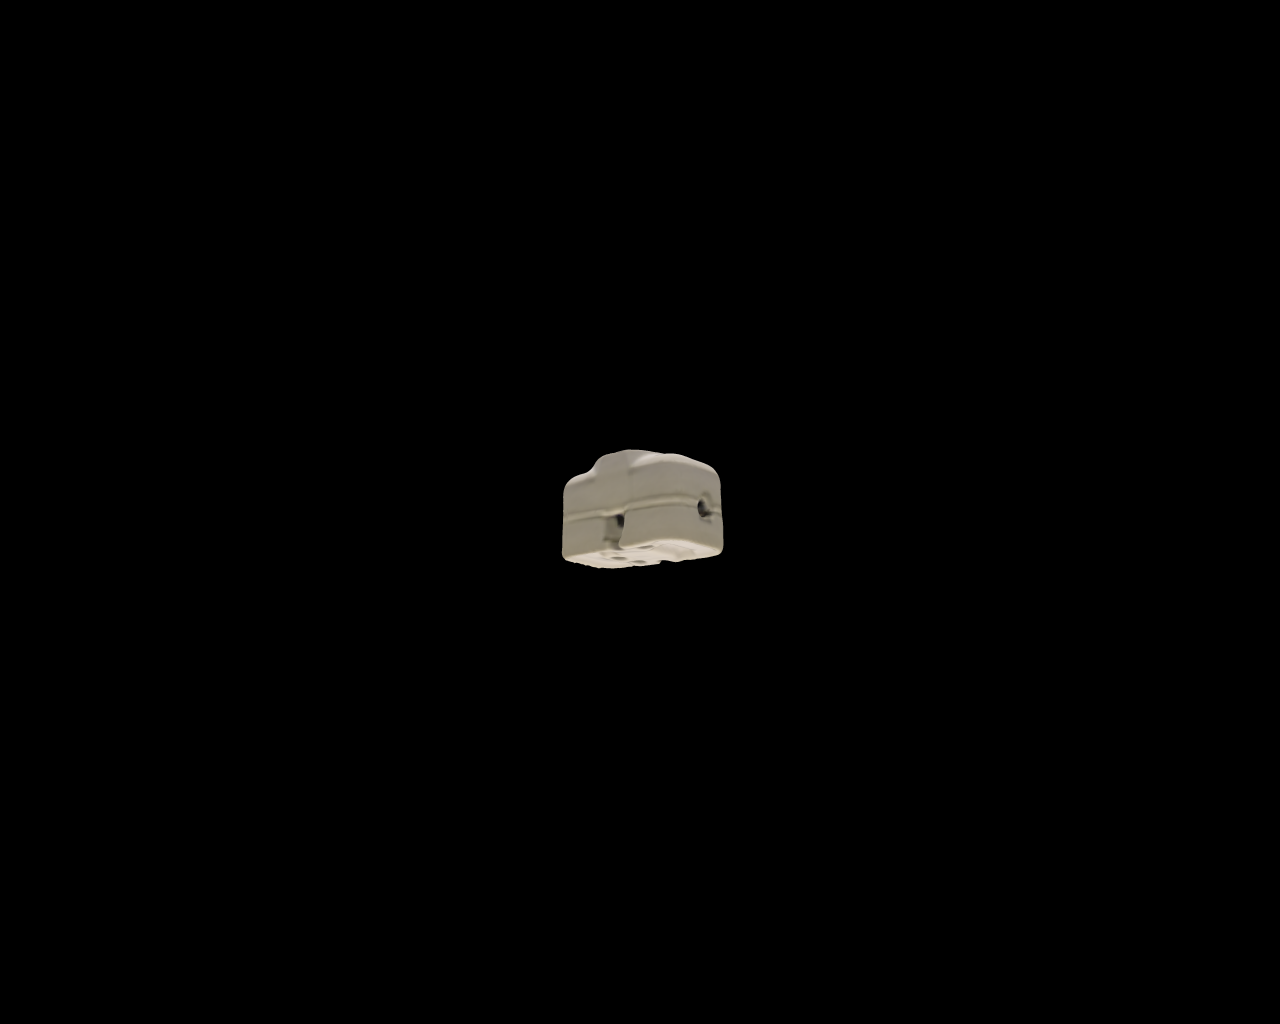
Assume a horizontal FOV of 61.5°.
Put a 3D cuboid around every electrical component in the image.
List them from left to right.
[{"bbox_3d":[0.001,-0.003,0.650,0.095,0.059,0.054,-11,-17,37],"label":"electrical component"}]
